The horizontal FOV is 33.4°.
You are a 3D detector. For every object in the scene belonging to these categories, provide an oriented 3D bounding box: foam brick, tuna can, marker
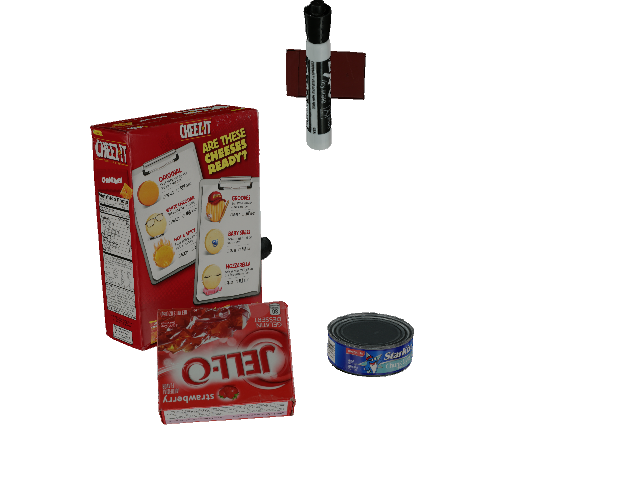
[{"bbox_3d":[0.005,-0.181,1.164,0.078,0.051,0.053,0,11,-16],"label":"foam brick"},{"bbox_3d":[0.049,0.103,1.057,0.086,0.034,0.086,1,19,0],"label":"tuna can"},{"bbox_3d":[-0.001,-0.116,0.756,0.020,0.121,0.020,-1,44,0],"label":"marker"}]

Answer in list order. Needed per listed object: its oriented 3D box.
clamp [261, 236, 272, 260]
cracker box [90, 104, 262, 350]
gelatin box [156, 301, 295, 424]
[{"bbox_3d":[-0.127,0.041,1.246,0.120,0.039,0.171,-3,39,14],"label":"clamp"},{"bbox_3d":[-0.138,-0.018,1.057,0.072,0.214,0.163,13,21,41],"label":"cracker box"},{"bbox_3d":[-0.063,0.080,0.708,0.089,0.073,0.030,-3,-31,-5],"label":"gelatin box"}]
